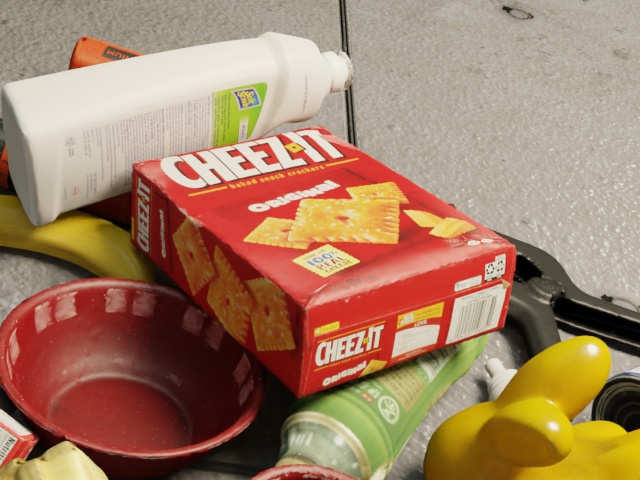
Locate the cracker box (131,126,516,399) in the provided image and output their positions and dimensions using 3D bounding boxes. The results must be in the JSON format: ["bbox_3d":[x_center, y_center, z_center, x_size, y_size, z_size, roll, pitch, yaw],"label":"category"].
[{"bbox_3d":[-0.005,0.001,0.698,0.163,0.072,0.214,-14,34,-32],"label":"cracker box"}]

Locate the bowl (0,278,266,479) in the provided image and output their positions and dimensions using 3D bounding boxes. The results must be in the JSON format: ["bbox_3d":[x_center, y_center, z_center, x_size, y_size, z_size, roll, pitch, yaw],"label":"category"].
[{"bbox_3d":[-0.116,0.091,0.644,0.162,0.055,0.162,12,31,-8],"label":"bowl"}]

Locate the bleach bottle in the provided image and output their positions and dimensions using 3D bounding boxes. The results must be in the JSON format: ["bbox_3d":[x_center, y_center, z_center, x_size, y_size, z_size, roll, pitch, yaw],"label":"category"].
[{"bbox_3d":[-0.093,-0.089,0.761,0.250,0.103,0.068,-17,54,-23],"label":"bleach bottle"}]

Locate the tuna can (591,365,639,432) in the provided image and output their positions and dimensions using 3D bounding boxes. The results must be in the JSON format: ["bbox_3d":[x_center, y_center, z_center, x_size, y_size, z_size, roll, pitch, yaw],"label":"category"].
[{"bbox_3d":[0.221,0.125,0.703,0.033,0.086,0.086,-14,45,-32],"label":"tuna can"}]

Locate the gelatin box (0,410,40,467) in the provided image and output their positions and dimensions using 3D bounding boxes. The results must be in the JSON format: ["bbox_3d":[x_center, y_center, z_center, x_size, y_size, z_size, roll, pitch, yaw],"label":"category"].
[{"bbox_3d":[-0.207,0.112,0.568,0.089,0.073,0.030,33,-3,6],"label":"gelatin box"}]

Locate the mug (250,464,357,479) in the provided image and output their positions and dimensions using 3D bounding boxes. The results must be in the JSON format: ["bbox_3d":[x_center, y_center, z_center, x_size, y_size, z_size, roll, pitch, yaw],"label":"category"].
[{"bbox_3d":[-0.022,0.179,0.548,0.117,0.082,0.093,-3,40,-24],"label":"mug"}]

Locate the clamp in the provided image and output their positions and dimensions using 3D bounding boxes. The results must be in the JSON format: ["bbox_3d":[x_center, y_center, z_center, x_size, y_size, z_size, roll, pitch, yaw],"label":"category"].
[{"bbox_3d":[0.182,0.050,0.828,0.164,0.036,0.210,-9,40,-31],"label":"clamp"}]

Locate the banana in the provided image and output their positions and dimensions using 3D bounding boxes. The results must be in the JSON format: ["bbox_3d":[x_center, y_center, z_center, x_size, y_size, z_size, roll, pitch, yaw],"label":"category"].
[{"bbox_3d":[-0.195,0.001,0.757,0.198,0.037,0.069,19,34,5],"label":"banana"}]

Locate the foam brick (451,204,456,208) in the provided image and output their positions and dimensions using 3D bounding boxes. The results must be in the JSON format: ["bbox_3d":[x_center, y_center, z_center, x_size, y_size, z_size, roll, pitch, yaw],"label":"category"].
[{"bbox_3d":[0.073,0.015,0.802,0.051,0.078,0.053,4,36,-14],"label":"foam brick"}]

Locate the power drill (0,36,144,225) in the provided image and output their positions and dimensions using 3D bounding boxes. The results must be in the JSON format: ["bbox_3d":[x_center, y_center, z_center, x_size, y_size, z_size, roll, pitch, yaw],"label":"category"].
[{"bbox_3d":[-0.203,-0.096,0.868,0.184,0.057,0.187,20,39,1],"label":"power drill"}]
